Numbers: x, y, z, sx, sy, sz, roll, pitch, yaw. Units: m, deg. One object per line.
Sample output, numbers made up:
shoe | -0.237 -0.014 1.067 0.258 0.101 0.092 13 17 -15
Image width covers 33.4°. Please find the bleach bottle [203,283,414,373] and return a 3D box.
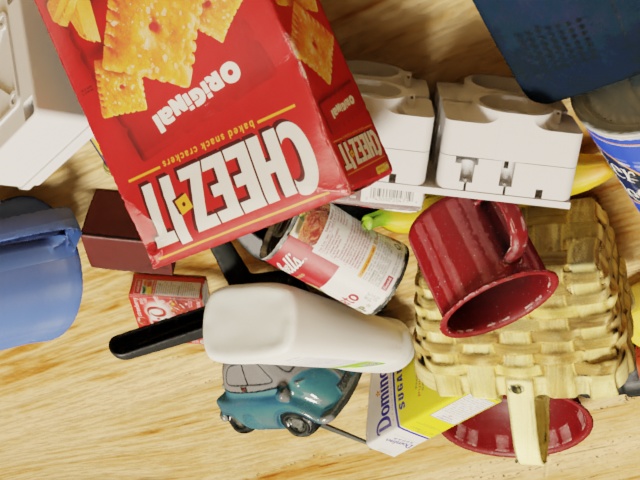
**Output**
bleach bottle | 0.008 0.091 0.991 0.103 0.068 0.250 -6 166 33

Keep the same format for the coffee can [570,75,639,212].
coffee can | 0.247 -0.073 0.736 0.103 0.102 0.140 -17 139 29

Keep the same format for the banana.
banana | 0.131 -0.034 0.844 0.198 0.069 0.037 -15 104 7

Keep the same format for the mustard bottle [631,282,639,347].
mustard bottle | 0.347 0.036 0.912 0.096 0.058 0.192 21 142 -16

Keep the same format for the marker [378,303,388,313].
marker | 0.033 0.032 0.991 0.020 0.020 0.121 -12 141 24

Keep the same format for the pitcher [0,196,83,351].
pitcher | -0.315 0.037 0.860 0.145 0.242 0.149 20 109 30

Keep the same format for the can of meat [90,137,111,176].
can of meat | -0.133 -0.099 0.802 0.102 0.057 0.084 -7 140 17

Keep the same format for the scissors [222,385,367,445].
scissors | -0.017 0.203 1.187 0.202 0.016 0.096 23 159 13

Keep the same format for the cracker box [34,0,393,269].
cracker box | -0.074 -0.107 0.669 0.164 0.072 0.214 -20 95 32

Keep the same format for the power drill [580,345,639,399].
power drill | 0.365 0.162 1.086 0.185 0.057 0.187 -13 141 27

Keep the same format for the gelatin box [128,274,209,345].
gelatin box | -0.147 0.071 1.066 0.073 0.030 0.089 4 144 4

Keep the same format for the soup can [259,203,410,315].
soup can | 0.012 0.009 0.856 0.102 0.068 0.069 29 140 -14

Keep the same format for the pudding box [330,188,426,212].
pudding box | 0.023 -0.053 0.812 0.113 0.090 0.039 7 106 1

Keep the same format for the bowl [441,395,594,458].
bowl | 0.205 0.172 1.129 0.162 0.055 0.162 5 145 3

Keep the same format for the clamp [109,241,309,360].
clamp | -0.083 0.067 0.991 0.165 0.036 0.209 -45 141 20

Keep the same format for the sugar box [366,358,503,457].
sugar box | 0.112 0.146 1.075 0.048 0.093 0.177 26 140 -24

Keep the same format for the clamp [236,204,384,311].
clamp | -0.006 0.001 0.912 0.171 0.039 0.120 9 111 2

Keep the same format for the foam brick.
foam brick | -0.164 -0.006 0.942 0.078 0.051 0.053 6 146 2

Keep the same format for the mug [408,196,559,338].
mug | 0.118 0.008 0.773 0.093 0.081 0.117 -13 152 -18
